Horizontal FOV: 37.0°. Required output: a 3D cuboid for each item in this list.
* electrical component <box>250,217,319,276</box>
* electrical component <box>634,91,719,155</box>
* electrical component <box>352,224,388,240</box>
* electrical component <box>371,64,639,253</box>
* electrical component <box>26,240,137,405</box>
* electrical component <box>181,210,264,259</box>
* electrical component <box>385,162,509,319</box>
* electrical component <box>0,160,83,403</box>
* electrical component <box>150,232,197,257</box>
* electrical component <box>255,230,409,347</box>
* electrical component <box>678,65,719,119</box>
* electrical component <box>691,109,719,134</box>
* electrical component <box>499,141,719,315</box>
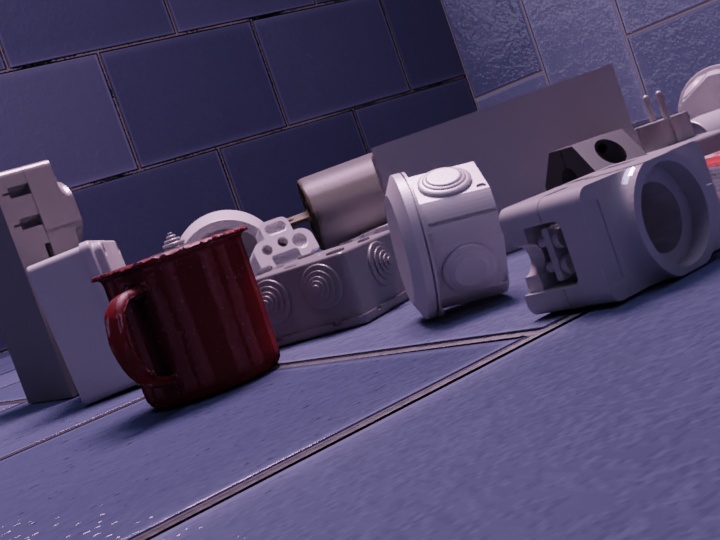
[{"bbox_3d":[-0.061,0.004,0.885,0.058,0.078,0.057,-21,-17,-24],"label":"electrical component"},{"bbox_3d":[0.212,-0.086,0.740,0.047,0.075,0.083,-20,4,-11],"label":"electrical component"},{"bbox_3d":[0.019,-0.019,1.014,0.064,0.042,0.081,-19,3,34],"label":"electrical component"},{"bbox_3d":[0.112,-0.072,0.815,0.186,0.105,0.060,-19,4,0],"label":"electrical component"},{"bbox_3d":[-0.194,0.036,0.800,0.056,0.108,0.109,-22,4,-6],"label":"electrical component"},{"bbox_3d":[-0.126,-0.002,1.036,0.108,0.108,0.060,-20,10,-4],"label":"electrical component"},{"bbox_3d":[0.046,-0.017,0.581,0.051,0.080,0.080,-14,3,-4],"label":"electrical component"},{"bbox_3d":[-0.266,0.012,0.901,0.060,0.186,0.105,-22,5,-36],"label":"electrical component"},{"bbox_3d":[-0.123,0.015,0.818,0.062,0.096,0.061,-17,4,27],"label":"electrical component"},{"bbox_3d":[-0.019,0.011,0.720,0.100,0.048,0.100,-17,5,31],"label":"electrical component"},{"bbox_3d":[0.332,-0.146,0.983,0.080,0.080,0.051,-18,10,23],"label":"electrical component"},{"bbox_3d":[0.302,-0.114,0.933,0.077,0.043,0.079,-22,4,-28],"label":"electrical component"},{"bbox_3d":[0.116,-0.020,0.472,0.089,0.050,0.056,-22,5,-37],"label":"electrical component"}]
